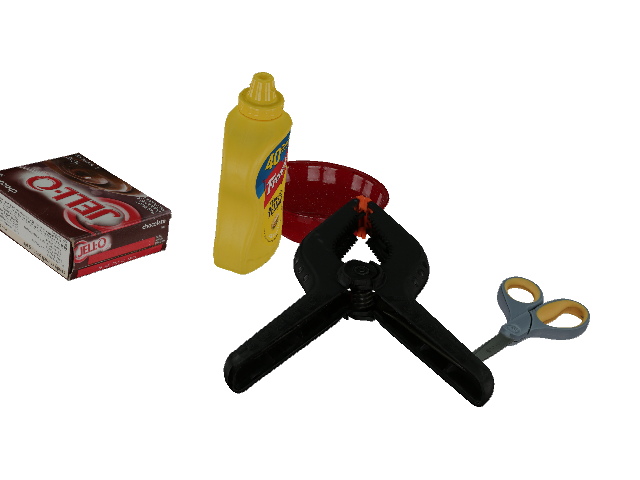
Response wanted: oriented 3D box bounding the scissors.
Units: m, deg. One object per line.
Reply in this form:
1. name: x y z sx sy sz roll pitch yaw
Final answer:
1. scissors: 0.162 0.072 0.957 0.201 0.016 0.096 -8 37 -38

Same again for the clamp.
1. clamp: 0.037 0.038 0.720 0.164 0.036 0.210 8 35 6

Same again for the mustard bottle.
1. mustard bottle: -0.061 -0.068 0.991 0.058 0.192 0.096 19 38 14

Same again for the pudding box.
1. pudding box: -0.179 -0.020 0.774 0.114 0.039 0.089 28 30 32

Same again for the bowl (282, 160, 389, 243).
1. bowl: -0.004 -0.037 1.232 0.162 0.055 0.162 6 26 -3
